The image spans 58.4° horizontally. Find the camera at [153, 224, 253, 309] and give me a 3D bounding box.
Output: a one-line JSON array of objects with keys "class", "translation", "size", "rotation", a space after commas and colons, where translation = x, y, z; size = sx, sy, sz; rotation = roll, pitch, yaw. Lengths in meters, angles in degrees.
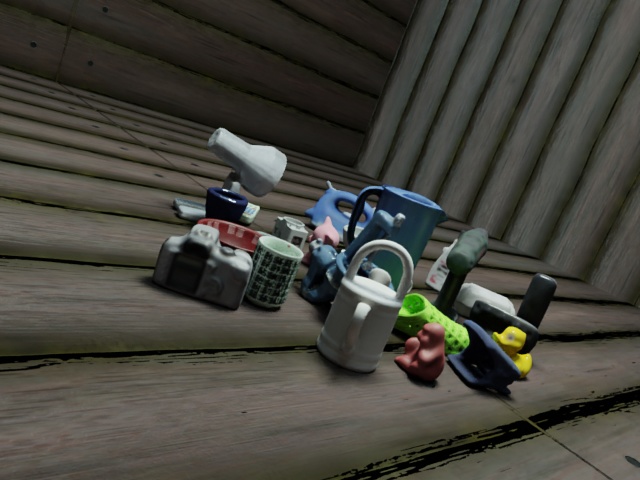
[{"class": "camera", "translation": [-0.179, 0.028, 0.928], "size": [0.143, 0.101, 0.136], "rotation": [19, 13, -8]}]

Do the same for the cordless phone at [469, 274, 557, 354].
[{"class": "cordless phone", "translation": [0.405, 0.142, 1.207], "size": [0.147, 0.185, 0.094], "rotation": [27, 14, 25]}]

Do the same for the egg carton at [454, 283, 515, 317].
[{"class": "egg carton", "translation": [0.394, 0.160, 1.376], "size": [0.150, 0.069, 0.107], "rotation": [23, 13, 9]}]

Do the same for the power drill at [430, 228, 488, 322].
[{"class": "power drill", "translation": [0.307, 0.075, 1.274], "size": [0.075, 0.208, 0.230], "rotation": [25, 13, 17]}]

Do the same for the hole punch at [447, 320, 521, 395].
[{"class": "hole punch", "translation": [0.292, 0.201, 0.996], "size": [0.101, 0.091, 0.108], "rotation": [17, 13, -18]}]

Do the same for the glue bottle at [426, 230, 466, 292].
[{"class": "glue bottle", "translation": [0.340, 0.054, 1.491], "size": [0.077, 0.173, 0.037], "rotation": [31, 16, 38]}]

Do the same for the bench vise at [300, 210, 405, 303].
[{"class": "bench vise", "translation": [0.055, 0.032, 1.019], "size": [0.206, 0.220, 0.122], "rotation": [27, 14, 24]}]

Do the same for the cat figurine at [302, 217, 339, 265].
[{"class": "cat figurine", "translation": [0.012, 0.005, 1.292], "size": [0.067, 0.118, 0.128], "rotation": [24, 13, 11]}]

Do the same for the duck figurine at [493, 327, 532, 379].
[{"class": "duck figurine", "translation": [0.362, 0.209, 1.088], "size": [0.105, 0.086, 0.077], "rotation": [18, 13, -15]}]

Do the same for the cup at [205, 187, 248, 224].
[{"class": "cup", "translation": [-0.206, -0.058, 1.249], "size": [0.091, 0.095, 0.118], "rotation": [26, 14, 19]}]

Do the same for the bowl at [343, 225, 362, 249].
[{"class": "bowl", "translation": [0.127, 0.026, 1.486], "size": [0.167, 0.075, 0.167], "rotation": [20, 13, -5]}]

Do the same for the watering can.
[{"class": "watering can", "translation": [0.073, 0.089, 0.871], "size": [0.101, 0.194, 0.172], "rotation": [18, 13, -13]}]

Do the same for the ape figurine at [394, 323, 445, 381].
[{"class": "ape figurine", "translation": [0.169, 0.173, 0.912], "size": [0.076, 0.092, 0.078], "rotation": [23, 13, 8]}]

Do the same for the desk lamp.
[{"class": "desk lamp", "translation": [-0.202, -0.137, 1.312], "size": [0.204, 0.213, 0.117], "rotation": [14, 15, -30]}]

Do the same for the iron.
[{"class": "iron", "translation": [0.094, -0.062, 1.646], "size": [0.257, 0.141, 0.119], "rotation": [26, 13, 18]}]
